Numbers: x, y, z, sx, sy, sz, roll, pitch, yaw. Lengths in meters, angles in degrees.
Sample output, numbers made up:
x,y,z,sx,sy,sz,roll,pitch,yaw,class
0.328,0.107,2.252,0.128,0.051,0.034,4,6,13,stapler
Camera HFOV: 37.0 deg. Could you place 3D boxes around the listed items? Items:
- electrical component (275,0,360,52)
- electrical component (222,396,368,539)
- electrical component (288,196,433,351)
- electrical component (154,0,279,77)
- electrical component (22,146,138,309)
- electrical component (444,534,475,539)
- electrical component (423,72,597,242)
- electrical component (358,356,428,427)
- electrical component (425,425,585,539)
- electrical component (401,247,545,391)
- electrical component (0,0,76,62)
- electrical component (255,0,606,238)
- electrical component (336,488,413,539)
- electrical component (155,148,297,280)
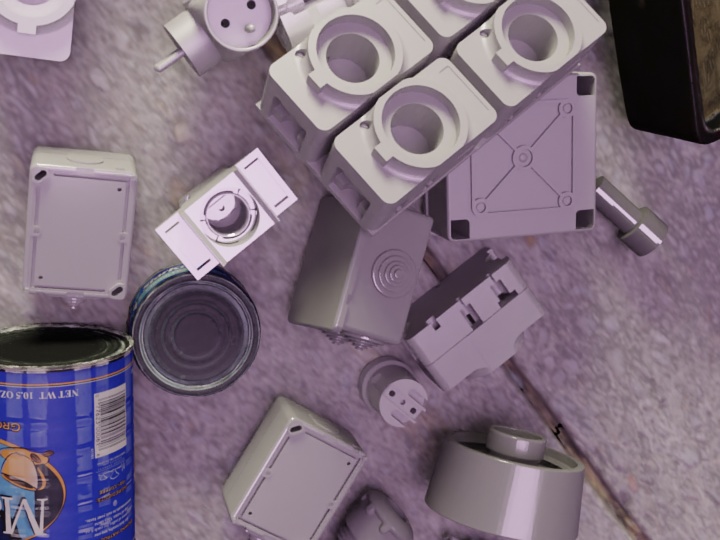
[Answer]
x,y,z,sx,sy,sz,roll,pitch,yaw,class
-0.029,-0.172,0.670,0.057,0.058,0.078,-26,107,-6,electrical component
-0.050,0.142,0.727,0.062,0.061,0.096,30,92,-19,electrical component
0.000,0.000,0.691,0.048,0.100,0.099,17,85,-22,electrical component
-0.092,-0.144,0.649,0.079,0.077,0.044,-37,108,-5,electrical component
-0.173,-0.024,0.664,0.062,0.061,0.096,4,109,-16,electrical component
0.087,0.215,0.793,0.061,0.035,0.035,38,90,-16,electrical component
0.100,-0.078,0.724,0.109,0.056,0.108,-5,103,-14,electrical component
0.024,0.085,0.742,0.040,0.046,0.040,-3,102,-14,electrical component
0.104,0.142,0.746,0.108,0.108,0.060,11,93,-17,electrical component
0.076,0.036,0.744,0.089,0.050,0.055,-38,108,-5,electrical component
-0.191,-0.170,0.628,0.050,0.056,0.089,5,100,-16,electrical component
0.045,-0.122,0.641,0.186,0.060,0.105,-40,85,-20,electrical component
0.003,0.189,0.761,0.062,0.048,0.048,-41,108,3,electrical component
-0.086,-0.037,0.679,0.081,0.064,0.042,-39,107,-5,electrical component
